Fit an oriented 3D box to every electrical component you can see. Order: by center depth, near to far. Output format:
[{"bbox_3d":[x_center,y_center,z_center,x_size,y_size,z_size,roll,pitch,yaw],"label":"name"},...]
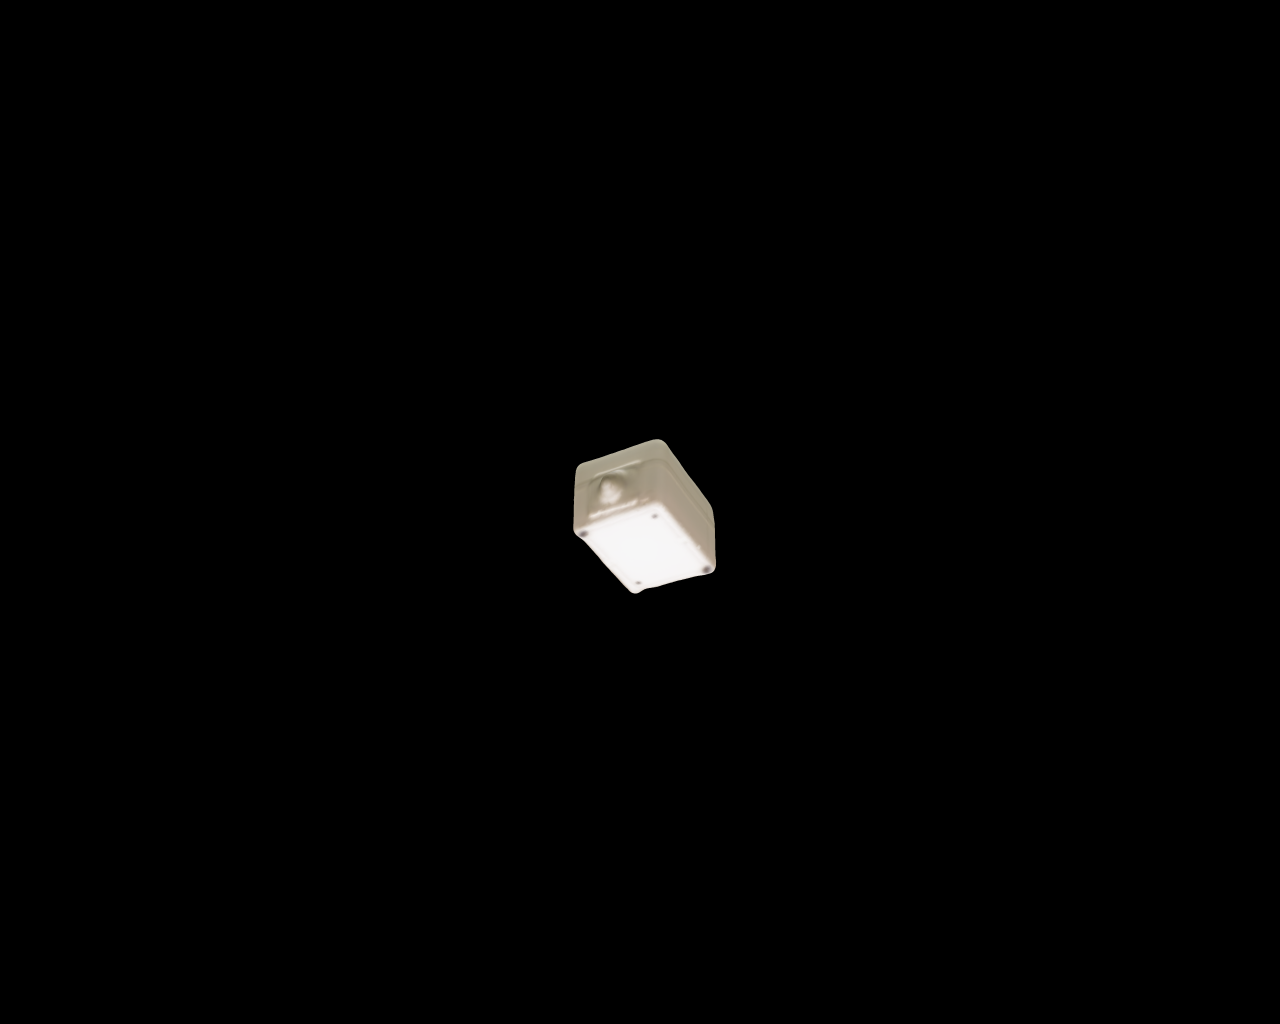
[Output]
[{"bbox_3d":[0.001,-0.003,0.650,0.061,0.061,0.096,-17,-41,21],"label":"electrical component"}]
